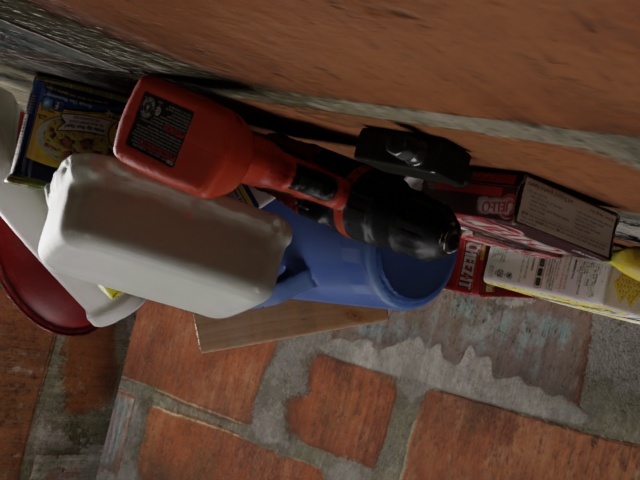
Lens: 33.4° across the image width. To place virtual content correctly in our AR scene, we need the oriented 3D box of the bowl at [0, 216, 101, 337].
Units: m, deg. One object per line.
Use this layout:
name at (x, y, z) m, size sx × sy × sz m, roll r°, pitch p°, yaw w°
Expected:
bowl at (-0.232, 0.007, 1.004) m, size 0.055 × 0.162 × 0.161 m, roll -24°, pitch 158°, yaw 29°

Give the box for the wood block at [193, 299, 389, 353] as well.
wood block at (-0.037, 0.053, 1.175) m, size 0.206 × 0.090 × 0.091 m, roll -10°, pitch -167°, yaw -1°

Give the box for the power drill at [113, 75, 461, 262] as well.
power drill at (-0.022, -0.040, 0.678) m, size 0.185 × 0.057 × 0.187 m, roll 23°, pitch -176°, yaw 40°

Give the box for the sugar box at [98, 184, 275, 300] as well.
sugar box at (-0.106, -0.019, 0.854) m, size 0.048 × 0.176 × 0.093 m, roll 58°, pitch 168°, yaw -11°

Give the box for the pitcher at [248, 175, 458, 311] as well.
pitcher at (-0.006, 0.001, 0.937) m, size 0.144 × 0.149 × 0.243 m, roll 15°, pitch 175°, yaw -40°

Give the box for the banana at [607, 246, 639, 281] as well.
banana at (0.338, 0.033, 0.980) m, size 0.197 × 0.037 × 0.070 m, roll 16°, pitch -164°, yaw -32°

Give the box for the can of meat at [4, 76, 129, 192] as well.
can of meat at (-0.177, -0.071, 0.804) m, size 0.102 × 0.084 × 0.057 m, roll 14°, pitch 179°, yaw -14°

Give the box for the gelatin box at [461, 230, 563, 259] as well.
gelatin box at (0.186, -0.004, 1.032) m, size 0.089 × 0.030 × 0.073 m, roll 14°, pitch 179°, yaw -1°

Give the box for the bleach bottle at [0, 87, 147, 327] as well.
bleach bottle at (-0.239, -0.044, 0.895) m, size 0.068 × 0.102 × 0.250 m, roll -27°, pitch 121°, yaw 23°

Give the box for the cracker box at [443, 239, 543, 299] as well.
cracker box at (0.145, 0.016, 1.266) m, size 0.214 × 0.072 × 0.163 m, roll 12°, pitch -176°, yaw 38°

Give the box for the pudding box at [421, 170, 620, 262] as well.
pudding box at (0.137, -0.018, 0.736) m, size 0.113 × 0.039 × 0.090 m, roll 15°, pitch 178°, yaw -39°
